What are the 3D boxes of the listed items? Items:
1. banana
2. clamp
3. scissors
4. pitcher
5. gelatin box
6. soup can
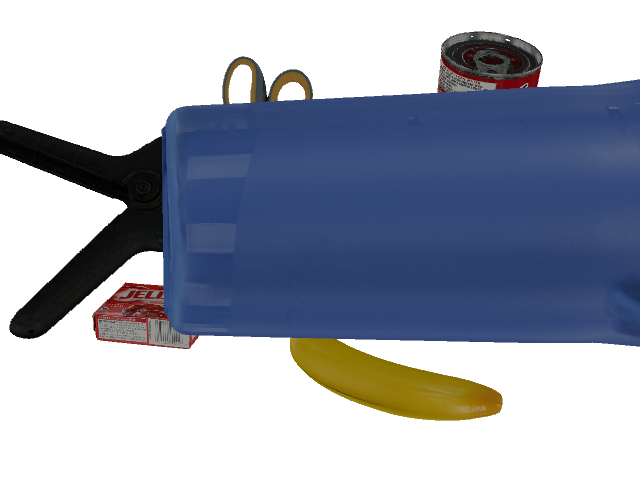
[{"bbox_3d":[0.041,0.098,0.810,0.198,0.037,0.069,21,38,39],"label":"banana"},{"bbox_3d":[-0.123,-0.017,0.724,0.209,0.164,0.036,-5,-27,-10],"label":"clamp"},{"bbox_3d":[-0.045,-0.079,1.032,0.096,0.202,0.016,-10,3,-5],"label":"scissors"},{"bbox_3d":[0.044,-0.018,0.526,0.242,0.145,0.149,-1,-6,-8],"label":"pitcher"},{"bbox_3d":[-0.145,0.065,0.942,0.089,0.030,0.073,4,20,12],"label":"gelatin box"},{"bbox_3d":[0.111,-0.083,0.739,0.068,0.102,0.068,3,34,-2],"label":"soup can"}]
